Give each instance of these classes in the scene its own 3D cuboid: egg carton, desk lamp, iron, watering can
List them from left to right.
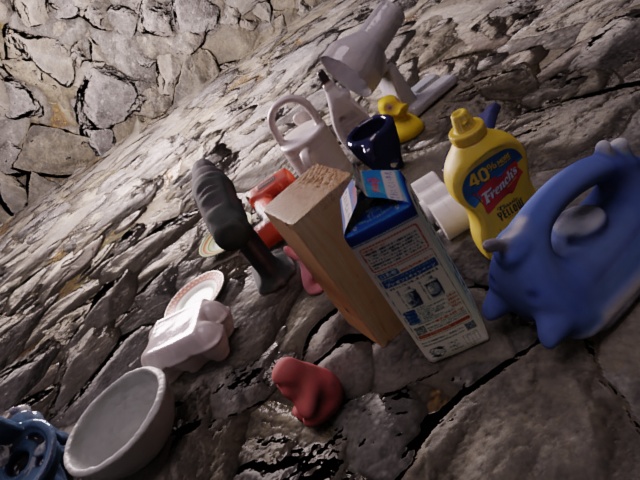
[{"bbox_3d":[-0.204,0.156,0.887,0.150,0.069,0.107,-27,30,15],"label":"egg carton"},{"bbox_3d":[-0.028,-0.189,1.088,0.101,0.194,0.172,-38,29,-4],"label":"watering can"},{"bbox_3d":[0.130,-0.341,1.128,0.203,0.214,0.117,-41,29,-10],"label":"desk lamp"},{"bbox_3d":[0.265,-0.021,0.575,0.258,0.142,0.118,-43,29,-13],"label":"iron"}]

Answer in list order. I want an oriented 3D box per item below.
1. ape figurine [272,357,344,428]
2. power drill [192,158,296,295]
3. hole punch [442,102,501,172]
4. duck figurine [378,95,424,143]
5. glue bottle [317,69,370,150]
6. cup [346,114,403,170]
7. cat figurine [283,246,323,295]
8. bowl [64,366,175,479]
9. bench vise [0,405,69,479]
[{"bbox_3d":[-0.021,0.167,0.651,0.076,0.092,0.077,-29,29,12],"label":"ape figurine"},{"bbox_3d":[-0.131,-0.020,0.928,0.075,0.209,0.229,-35,28,0],"label":"power drill"},{"bbox_3d":[0.227,-0.133,0.839,0.100,0.091,0.109,-13,36,36],"label":"hole punch"},{"bbox_3d":[0.140,-0.237,1.096,0.078,0.086,0.104,-46,30,-19],"label":"duck figurine"},{"bbox_3d":[0.044,-0.269,1.155,0.078,0.173,0.037,-29,29,12],"label":"glue bottle"},{"bbox_3d":[0.104,-0.151,0.993,0.091,0.095,0.118,-23,31,22],"label":"cup"},{"bbox_3d":[0.008,0.003,0.840,0.127,0.118,0.067,-28,29,14],"label":"cat figurine"},{"bbox_3d":[-0.257,0.261,0.780,0.167,0.075,0.167,-26,30,17],"label":"bowl"},{"bbox_3d":[-0.437,0.284,0.785,0.206,0.220,0.122,4,47,50],"label":"bench vise"}]
